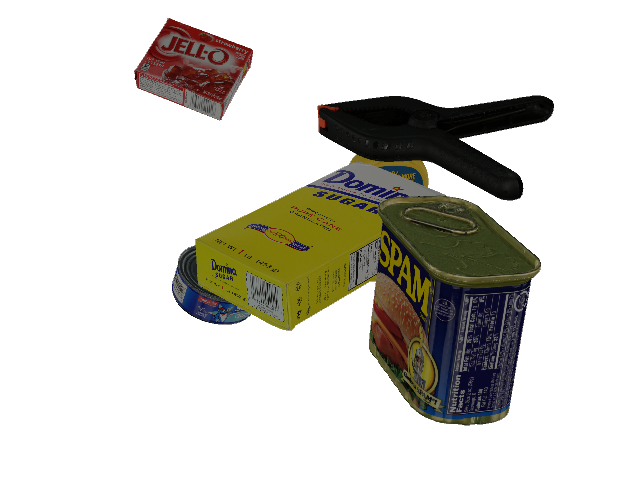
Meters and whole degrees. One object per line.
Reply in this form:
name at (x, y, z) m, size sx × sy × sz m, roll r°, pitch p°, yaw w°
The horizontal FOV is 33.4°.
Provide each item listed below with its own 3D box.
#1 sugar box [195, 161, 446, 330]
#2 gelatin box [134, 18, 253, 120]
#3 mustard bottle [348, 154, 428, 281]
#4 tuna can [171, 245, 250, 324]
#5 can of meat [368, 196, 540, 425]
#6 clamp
sugar box at (0.004, -0.002, 0.785) m, size 0.093 × 0.048 × 0.175 m, roll 25°, pitch 41°, yaw 35°
gelatin box at (-0.118, -0.161, 0.994) m, size 0.089 × 0.073 × 0.030 m, roll 22°, pitch -32°, yaw 5°
mustard bottle at (0.074, -0.051, 1.215) m, size 0.096 × 0.192 × 0.058 m, roll -1°, pitch 17°, yaw -14°
tuna can at (-0.100, 0.042, 1.034) m, size 0.086 × 0.034 × 0.086 m, roll 15°, pitch 33°, yaw -10°
can of meat at (0.064, 0.034, 0.546) m, size 0.057 × 0.084 × 0.102 m, roll -3°, pitch 24°, yaw -17°
clamp at (0.102, -0.100, 0.953) m, size 0.210 × 0.036 × 0.164 m, roll 13°, pitch 36°, yaw 23°
